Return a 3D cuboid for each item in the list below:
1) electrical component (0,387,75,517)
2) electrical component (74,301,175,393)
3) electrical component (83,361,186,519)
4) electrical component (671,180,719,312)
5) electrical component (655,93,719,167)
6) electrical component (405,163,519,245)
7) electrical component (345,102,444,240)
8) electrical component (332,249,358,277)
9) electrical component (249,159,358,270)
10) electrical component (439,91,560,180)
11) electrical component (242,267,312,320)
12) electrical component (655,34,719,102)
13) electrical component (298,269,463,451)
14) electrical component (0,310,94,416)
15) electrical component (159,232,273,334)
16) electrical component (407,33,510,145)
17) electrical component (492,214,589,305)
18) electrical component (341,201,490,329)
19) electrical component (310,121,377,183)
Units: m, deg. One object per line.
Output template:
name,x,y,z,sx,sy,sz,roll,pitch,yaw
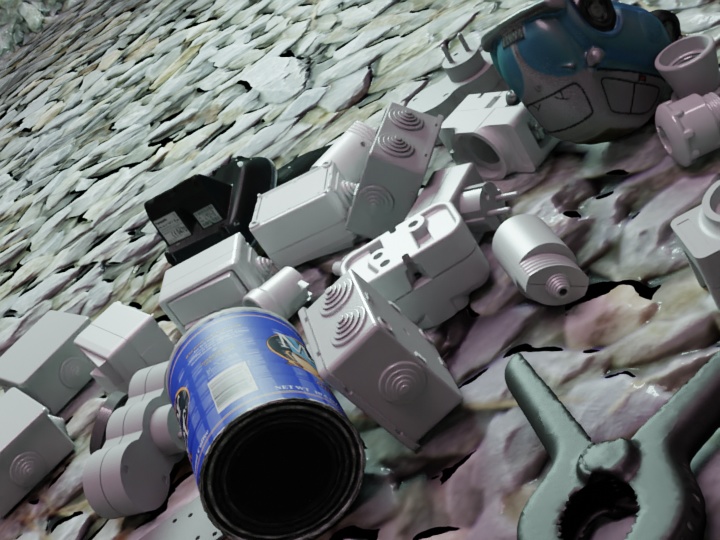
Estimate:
electrical component,-0.301,0.155,0.918,0.099,0.048,0.100,-46,30,-22
electrical component,-0.203,0.073,0.930,0.061,0.061,0.096,-45,29,-21
electrical component,-0.145,0.120,0.803,0.074,0.052,0.138,-18,31,27
electrical component,0.234,-0.024,0.621,0.089,0.055,0.050,-29,28,10
electrical component,0.243,-0.105,0.756,0.062,0.048,0.048,-25,28,4
electrical component,0.086,-0.046,0.826,0.077,0.047,0.065,-9,36,38
electrical component,0.028,-0.079,0.891,0.099,0.048,0.099,-70,-1,-49
electrical component,0.000,0.000,0.859,0.035,0.035,0.061,-48,28,-25
electrical component,-0.040,-0.047,0.949,0.096,0.061,0.061,-24,29,18
electrical component,0.115,-0.112,0.899,0.089,0.050,0.055,6,47,52
electrical component,-0.068,0.025,0.888,0.046,0.040,0.040,-42,28,-27
electrical component,0.248,-0.138,0.791,0.045,0.055,0.045,-26,28,15
electrical component,0.013,0.055,0.689,0.048,0.100,0.099,-44,26,9
electrical component,-0.291,0.088,1.016,0.100,0.048,0.099,4,45,50
electrical component,-0.117,0.018,0.926,0.096,0.061,0.061,-27,28,13
electrical component,0.101,-0.185,1.005,0.138,0.073,0.052,-35,27,-3
electrical component,0.122,-0.003,0.722,0.043,0.043,0.081,-32,27,3
electrical component,0.042,0.003,0.782,0.095,0.059,0.053,-31,27,5
electrical component,-0.007,-0.108,1.032,0.043,0.043,0.081,4,45,50
